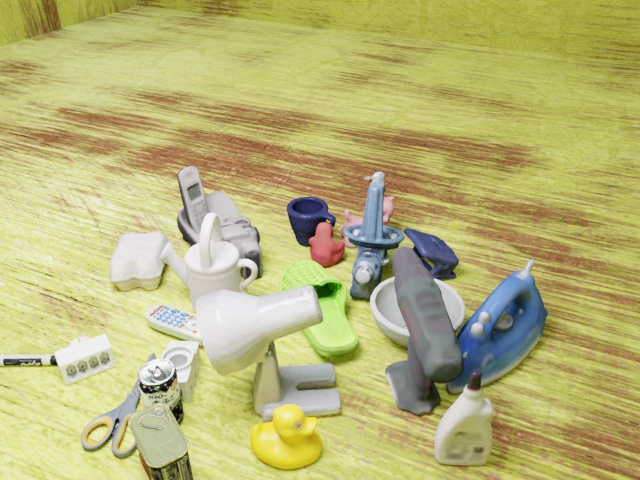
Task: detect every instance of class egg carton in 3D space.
[{"bbox_3d":[-0.365,0.040,1.165,0.107,0.069,0.150,-2,34,-3],"label":"egg carton"}]

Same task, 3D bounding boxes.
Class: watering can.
[{"bbox_3d":[-0.205,0.042,1.052,0.173,0.194,0.100,-8,35,-12],"label":"watering can"}]

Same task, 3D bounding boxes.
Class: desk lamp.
[{"bbox_3d":[-0.073,0.162,0.858,0.203,0.214,0.117,-4,34,-7],"label":"desk lamp"}]

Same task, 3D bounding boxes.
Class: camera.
[{"bbox_3d":[-0.196,0.013,1.180,0.137,0.101,0.142,-11,35,-16],"label":"camera"}]

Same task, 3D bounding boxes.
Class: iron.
[{"bbox_3d":[0.294,0.139,0.961,0.118,0.141,0.259,26,41,33],"label":"iron"}]

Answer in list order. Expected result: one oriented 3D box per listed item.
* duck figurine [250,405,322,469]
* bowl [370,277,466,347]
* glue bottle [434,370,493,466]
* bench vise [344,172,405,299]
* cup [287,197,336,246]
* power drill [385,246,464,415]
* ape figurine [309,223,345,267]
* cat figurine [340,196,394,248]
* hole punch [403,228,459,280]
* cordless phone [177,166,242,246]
[{"bbox_3d":[-0.049,0.269,0.812,0.104,0.086,0.077,4,34,5],"label":"duck figurine"},{"bbox_3d":[0.170,0.139,1.019,0.167,0.075,0.167,0,34,0],"label":"bowl"},{"bbox_3d":[0.202,0.241,0.779,0.078,0.173,0.037,2,34,3],"label":"glue bottle"},{"bbox_3d":[0.112,-0.006,1.104,0.121,0.220,0.207,-3,34,-5],"label":"bench vise"},{"bbox_3d":[-0.015,-0.032,1.254,0.117,0.095,0.092,20,39,27],"label":"cup"},{"bbox_3d":[0.149,0.151,0.880,0.076,0.208,0.229,-6,34,-10],"label":"power drill"},{"bbox_3d":[0.011,0.004,1.203,0.077,0.092,0.076,19,38,25],"label":"ape figurine"},{"bbox_3d":[0.110,-0.053,1.266,0.128,0.118,0.067,-9,35,-13],"label":"cat figurine"},{"bbox_3d":[0.226,0.024,1.177,0.101,0.091,0.108,-10,35,-15],"label":"hole punch"},{"bbox_3d":[-0.245,-0.085,1.249,0.093,0.185,0.148,20,39,27],"label":"cordless phone"}]
